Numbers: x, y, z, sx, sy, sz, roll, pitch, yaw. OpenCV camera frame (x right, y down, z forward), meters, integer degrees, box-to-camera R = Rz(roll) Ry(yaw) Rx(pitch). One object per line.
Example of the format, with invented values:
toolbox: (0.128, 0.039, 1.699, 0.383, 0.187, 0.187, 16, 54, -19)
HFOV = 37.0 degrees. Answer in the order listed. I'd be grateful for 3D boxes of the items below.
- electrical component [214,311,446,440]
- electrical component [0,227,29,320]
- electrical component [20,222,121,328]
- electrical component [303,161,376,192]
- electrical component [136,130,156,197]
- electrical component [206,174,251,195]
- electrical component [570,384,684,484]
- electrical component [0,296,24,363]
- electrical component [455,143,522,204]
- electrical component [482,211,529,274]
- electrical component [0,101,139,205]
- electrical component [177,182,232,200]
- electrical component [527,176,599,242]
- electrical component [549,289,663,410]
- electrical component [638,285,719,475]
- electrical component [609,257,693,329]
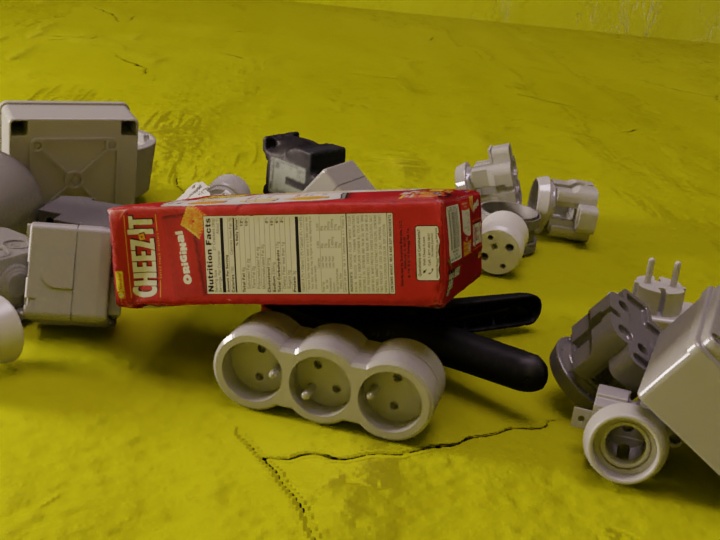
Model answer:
electrical component: (-0.014, 0.058, 0.674, 0.138, 0.052, 0.073, 11, 21, 13)
electrical component: (-0.263, 0.005, 0.748, 0.080, 0.051, 0.080, 6, 20, -2)
electrical component: (-0.187, 0.006, 0.721, 0.061, 0.061, 0.096, 4, -6, -8)
electrical component: (-0.020, -0.036, 0.912, 0.075, 0.083, 0.047, 52, 33, 8)
electrical component: (-0.248, -0.096, 1.014, 0.108, 0.060, 0.108, 6, 20, -2)
electrical component: (-0.126, -0.061, 0.983, 0.040, 0.040, 0.078, 8, 21, 5)
electrical component: (0.157, 0.097, 0.632, 0.066, 0.048, 0.055, 12, 13, 14)
electrical component: (-0.242, 0.043, 0.660, 0.045, 0.045, 0.055, 20, 24, 32)
electrical component: (0.129, -0.084, 1.081, 0.057, 0.078, 0.058, -9, 16, 16)
electrical component: (0.124, -0.024, 0.950, 0.045, 0.045, 0.055, 10, 21, 11)
electrical component: (-0.249, -0.086, 0.917, 0.109, 0.108, 0.056, -4, 25, -25)
electrical component: (-0.122, -0.031, 0.851, 0.081, 0.063, 0.042, -43, 32, -6)
electrical component: (0.197, -0.061, 1.057, 0.057, 0.058, 0.078, 8, 20, -2)
electrical component: (0.161, 0.056, 0.697, 0.058, 0.057, 0.078, 36, 32, -14)
electrical component: (0.226, 0.075, 0.631, 0.109, 0.056, 0.109, 44, 28, 4)
electrical component: (0.217, 0.028, 0.789, 0.066, 0.076, 0.047, 8, 20, 4)
